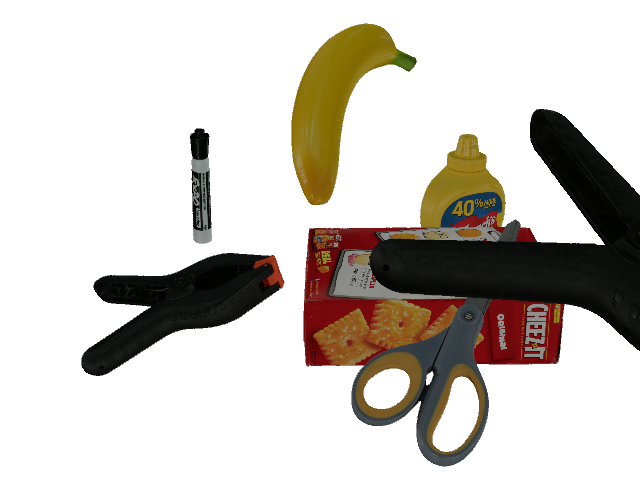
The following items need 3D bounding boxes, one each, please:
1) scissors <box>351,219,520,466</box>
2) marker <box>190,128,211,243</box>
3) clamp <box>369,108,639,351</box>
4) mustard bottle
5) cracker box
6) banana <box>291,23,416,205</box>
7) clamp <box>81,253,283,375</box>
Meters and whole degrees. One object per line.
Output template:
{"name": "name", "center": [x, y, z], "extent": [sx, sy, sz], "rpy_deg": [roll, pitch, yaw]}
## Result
{"name": "scissors", "center": [0.078, 0.057, 0.712], "extent": [0.096, 0.201, 0.016], "rpy_deg": [7, -39, 9]}
{"name": "marker", "center": [-0.119, -0.054, 1.058], "extent": [0.020, 0.121, 0.020], "rpy_deg": [1, 29, -1]}
{"name": "clamp", "center": [0.139, 0.014, 0.493], "extent": [0.210, 0.036, 0.164], "rpy_deg": [33, 50, 33]}
{"name": "mustard bottle", "center": [0.151, -0.019, 1.136], "extent": [0.096, 0.192, 0.058], "rpy_deg": [-9, 23, -25]}
{"name": "cracker box", "center": [0.093, 0.048, 0.951], "extent": [0.213, 0.072, 0.164], "rpy_deg": [0, 22, 1]}
{"name": "banana", "center": [0.017, -0.108, 0.785], "extent": [0.069, 0.197, 0.037], "rpy_deg": [39, -42, -7]}
{"name": "clamp", "center": [-0.116, 0.055, 0.863], "extent": [0.171, 0.039, 0.120], "rpy_deg": [-14, 38, 13]}
